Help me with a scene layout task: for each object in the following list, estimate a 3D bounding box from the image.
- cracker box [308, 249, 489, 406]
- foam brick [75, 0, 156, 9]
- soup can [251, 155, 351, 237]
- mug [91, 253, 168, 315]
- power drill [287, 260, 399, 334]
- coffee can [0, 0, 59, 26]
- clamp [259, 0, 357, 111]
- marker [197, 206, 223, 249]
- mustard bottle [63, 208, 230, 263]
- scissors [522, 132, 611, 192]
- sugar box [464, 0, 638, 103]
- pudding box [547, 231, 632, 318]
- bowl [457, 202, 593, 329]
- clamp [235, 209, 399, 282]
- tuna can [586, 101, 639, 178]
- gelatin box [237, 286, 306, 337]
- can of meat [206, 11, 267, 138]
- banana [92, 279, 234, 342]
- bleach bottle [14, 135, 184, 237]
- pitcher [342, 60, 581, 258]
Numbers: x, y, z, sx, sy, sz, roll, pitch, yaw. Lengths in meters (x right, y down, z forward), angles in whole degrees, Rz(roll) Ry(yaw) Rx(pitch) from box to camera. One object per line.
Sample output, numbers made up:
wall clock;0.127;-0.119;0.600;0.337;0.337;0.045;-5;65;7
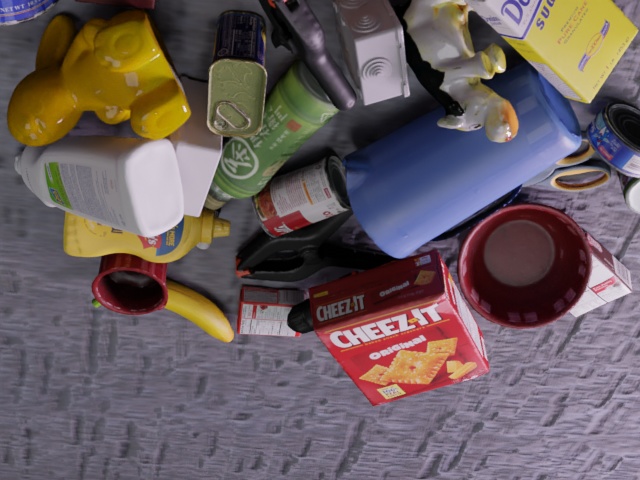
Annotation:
cracker box;0.101;0.114;1.306;0.164;0.072;0.213;-18;143;14
foam brick;-0.191;-0.259;1.015;0.078;0.053;0.051;5;138;-4
soup can;-0.019;-0.051;1.237;0.102;0.068;0.068;-20;135;22
mug;-0.225;0.041;1.333;0.093;0.081;0.117;-21;134;22
power drill;0.075;0.103;1.397;0.185;0.057;0.187;-23;145;28
coffee can;-0.293;-0.279;0.954;0.103;0.103;0.140;1;139;-1
clamp;-0.013;-0.188;1.012;0.039;0.120;0.171;-48;167;-3
marker;-0.130;-0.033;1.295;0.020;0.020;0.121;12;137;-13
mustard bottle;-0.202;-0.022;1.259;0.191;0.096;0.058;5;-178;-6
scissors;0.238;-0.084;1.237;0.202;0.016;0.096;-2;137;2
sugar box;0.224;-0.219;1.030;0.176;0.048;0.093;34;89;-35
pudding box;0.333;0.046;1.367;0.090;0.039;0.113;-30;128;32
bowl;0.246;0.025;1.302;0.162;0.055;0.162;1;107;3
clamp;-0.009;0.002;1.320;0.210;0.036;0.164;-10;138;8
tuna can;0.334;-0.109;1.155;0.086;0.086;0.034;17;134;-18
gelatin box;-0.066;0.097;1.434;0.089;0.030;0.073;4;140;-5
can of meat;-0.084;-0.170;1.090;0.057;0.084;0.102;4;138;-5
banana;-0.197;0.084;1.415;0.197;0.037;0.070;19;136;-17
bleach bottle;-0.252;-0.073;1.144;0.251;0.067;0.102;15;122;42
pitcher;0.159;-0.086;1.159;0.243;0.149;0.145;-30;92;26
